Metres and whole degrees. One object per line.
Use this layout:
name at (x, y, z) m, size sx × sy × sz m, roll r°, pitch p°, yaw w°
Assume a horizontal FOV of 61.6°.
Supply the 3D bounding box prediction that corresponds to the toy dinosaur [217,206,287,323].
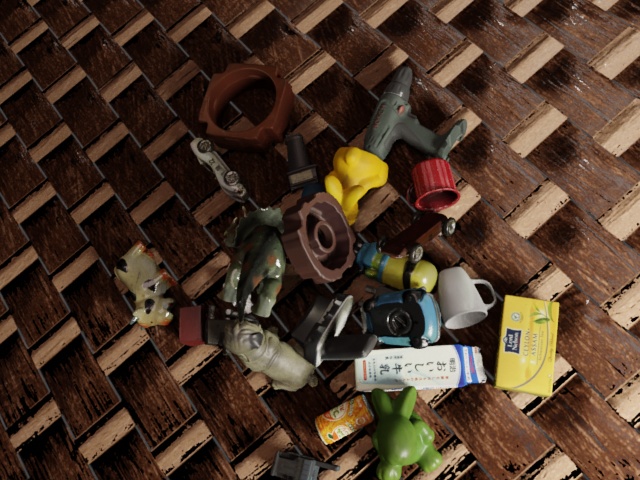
toy dinosaur at (-0.118, 0.030, 1.047) m, size 0.131 × 0.405 × 0.192 m, roll 12°, pitch 94°, yaw -13°

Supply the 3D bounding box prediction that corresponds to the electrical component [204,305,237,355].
electrical component at (-0.201, 0.190, 1.133) m, size 0.078 × 0.045 × 0.102 m, roll 14°, pitch 66°, yaw -24°

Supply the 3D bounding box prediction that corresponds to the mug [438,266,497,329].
mug at (0.278, 0.103, 1.038) m, size 0.110 × 0.080 × 0.107 m, roll -20°, pitch 59°, yaw 11°

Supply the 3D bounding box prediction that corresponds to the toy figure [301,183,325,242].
toy figure at (-0.012, -0.046, 1.173) m, size 0.064 × 0.057 × 0.154 m, roll -4°, pitch 75°, yaw 19°

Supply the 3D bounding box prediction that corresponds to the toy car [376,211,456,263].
toy car at (0.190, -0.004, 1.058) m, size 0.089 × 0.053 × 0.202 m, roll 16°, pitch 34°, yaw 34°

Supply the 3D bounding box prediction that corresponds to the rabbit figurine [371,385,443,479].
rabbit figurine at (0.147, 0.337, 0.940) m, size 0.121 × 0.170 × 0.159 m, roll -8°, pitch 71°, yaw 10°

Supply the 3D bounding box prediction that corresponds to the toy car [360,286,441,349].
toy car at (0.163, 0.148, 1.022) m, size 0.162 × 0.103 × 0.109 m, roll -12°, pitch 84°, yaw 34°

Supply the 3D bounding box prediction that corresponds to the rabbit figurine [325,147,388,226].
rabbit figurine at (0.066, -0.103, 1.137) m, size 0.122 × 0.162 × 0.173 m, roll 20°, pitch 95°, yaw 7°

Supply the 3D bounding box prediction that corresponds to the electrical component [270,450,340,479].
electrical component at (-0.025, 0.429, 1.005) m, size 0.119 × 0.074 × 0.047 m, roll 11°, pitch 74°, yaw 14°

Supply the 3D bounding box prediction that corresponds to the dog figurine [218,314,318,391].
dog figurine at (-0.092, 0.222, 1.028) m, size 0.173 × 0.190 × 0.121 m, roll 16°, pitch 76°, yaw 17°

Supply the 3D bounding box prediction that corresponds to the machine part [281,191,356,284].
machine part at (-0.002, -0.003, 1.040) m, size 0.056 × 0.179 × 0.179 m, roll -17°, pitch 66°, yaw 37°

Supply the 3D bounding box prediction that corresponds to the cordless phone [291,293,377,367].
cordless phone at (0.049, 0.164, 1.008) m, size 0.184 × 0.088 × 0.146 m, roll -14°, pitch 32°, yaw 50°

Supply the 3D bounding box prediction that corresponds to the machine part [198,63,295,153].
machine part at (-0.173, -0.314, 1.288) m, size 0.201 × 0.087 × 0.201 m, roll 9°, pitch 75°, yaw 17°

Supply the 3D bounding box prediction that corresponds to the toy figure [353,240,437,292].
toy figure at (0.146, 0.056, 1.080) m, size 0.180 × 0.089 × 0.082 m, roll 26°, pitch 88°, yaw 18°

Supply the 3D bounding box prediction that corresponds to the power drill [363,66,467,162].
power drill at (0.213, -0.262, 1.179) m, size 0.207 × 0.086 × 0.232 m, roll 29°, pitch 82°, yaw 17°

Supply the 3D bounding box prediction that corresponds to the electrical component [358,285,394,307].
electrical component at (0.129, 0.129, 1.096) m, size 0.094 × 0.021 × 0.063 m, roll 20°, pitch 78°, yaw 18°

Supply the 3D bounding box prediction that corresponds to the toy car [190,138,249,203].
toy car at (-0.232, -0.163, 1.256) m, size 0.056 × 0.073 × 0.202 m, roll -39°, pitch 67°, yaw -5°

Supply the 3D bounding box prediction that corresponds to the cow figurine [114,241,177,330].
cow figurine at (-0.389, 0.111, 1.196) m, size 0.127 × 0.085 × 0.195 m, roll -40°, pitch 70°, yaw -9°

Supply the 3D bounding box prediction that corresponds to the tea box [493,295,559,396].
tea box at (0.378, 0.194, 0.988) m, size 0.098 × 0.068 × 0.169 m, roll 6°, pitch 74°, yaw 15°

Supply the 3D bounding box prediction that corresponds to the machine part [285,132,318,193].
machine part at (-0.049, -0.182, 1.239) m, size 0.084 × 0.039 × 0.139 m, roll -21°, pitch 70°, yaw 15°
